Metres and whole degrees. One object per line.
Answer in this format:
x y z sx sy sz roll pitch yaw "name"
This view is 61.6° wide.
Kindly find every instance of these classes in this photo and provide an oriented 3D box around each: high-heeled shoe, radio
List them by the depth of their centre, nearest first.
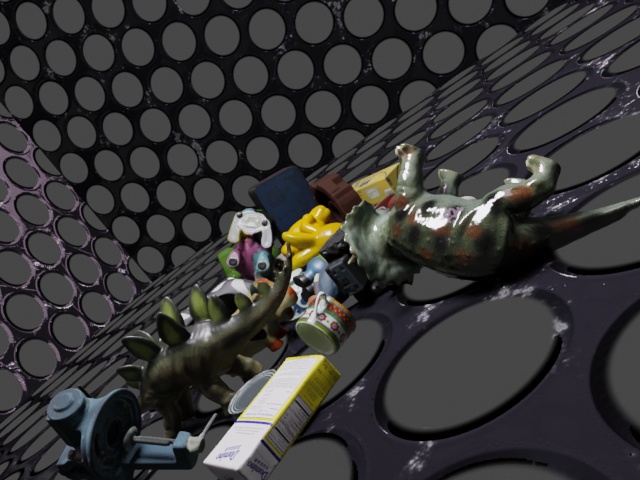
-0.192 0.154 1.015 0.249 0.086 0.145 -11 35 25 "high-heeled shoe"
-0.064 -0.065 1.349 0.131 0.229 0.073 -36 15 -15 "radio"

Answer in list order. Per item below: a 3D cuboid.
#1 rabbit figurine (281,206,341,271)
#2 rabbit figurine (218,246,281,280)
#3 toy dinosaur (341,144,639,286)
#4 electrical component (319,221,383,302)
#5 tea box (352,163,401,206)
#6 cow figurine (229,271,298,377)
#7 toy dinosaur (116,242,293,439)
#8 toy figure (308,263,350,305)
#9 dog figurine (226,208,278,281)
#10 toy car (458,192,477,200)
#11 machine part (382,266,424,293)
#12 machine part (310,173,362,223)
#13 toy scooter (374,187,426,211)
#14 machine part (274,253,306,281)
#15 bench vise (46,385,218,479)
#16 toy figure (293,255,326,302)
-0.002 -0.003 1.109 0.162 0.121 0.173 -16 9 -32 "rabbit figurine"
-0.185 0.061 1.497 0.170 0.121 0.159 -24 7 -13 "rabbit figurine"
0.181 -0.011 0.687 0.405 0.131 0.192 13 80 47 "toy dinosaur"
0.064 0.032 0.885 0.058 0.115 0.134 -34 12 38 "electrical component"
0.135 -0.097 1.220 0.068 0.098 0.170 -45 16 -32 "tea box"
-0.119 0.142 0.955 0.195 0.127 0.085 -35 15 18 "cow figurine"
-0.190 0.180 0.843 0.471 0.198 0.105 -35 15 15 "toy dinosaur"
0.015 0.097 0.883 0.064 0.057 0.154 -2 46 28 "toy figure"
-0.153 0.037 1.317 0.109 0.191 0.219 3 -14 5 "dog figurine"
0.180 -0.023 0.909 0.202 0.056 0.073 -24 23 51 "toy car"
0.157 0.029 0.818 0.139 0.039 0.084 -33 7 26 "machine part"
0.051 -0.068 1.182 0.056 0.179 0.179 -37 12 -11 "machine part"
0.158 -0.057 1.063 0.184 0.075 0.135 -30 11 49 "toy scooter"
-0.023 0.019 1.271 0.243 0.079 0.079 -41 12 -26 "machine part"
-0.272 0.299 0.767 0.241 0.223 0.129 -2 27 14 "bench vise"
0.040 0.045 0.991 0.180 0.082 0.089 -34 29 -23 "toy figure"
